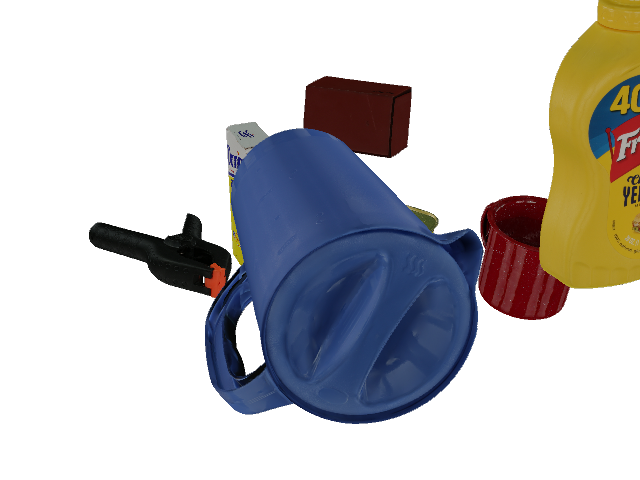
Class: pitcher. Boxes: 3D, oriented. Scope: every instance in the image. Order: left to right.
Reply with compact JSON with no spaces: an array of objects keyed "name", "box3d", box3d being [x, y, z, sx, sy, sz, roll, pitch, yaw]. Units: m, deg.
[{"name":"pitcher","box3d":[-0.002,0.014,0.734,0.149,0.145,0.243,5,22,-15]}]

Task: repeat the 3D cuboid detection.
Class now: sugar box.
[{"name":"sugar box","box3d":[-0.083,-0.048,1.312,0.048,0.176,0.093,-11,26,-16]}]

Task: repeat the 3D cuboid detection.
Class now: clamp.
[{"name":"clamp","box3d":[-0.132,0.010,1.035,0.120,0.039,0.172,-19,33,-39]}]

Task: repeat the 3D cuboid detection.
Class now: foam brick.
[{"name":"foam brick","box3d":[0.030,-0.102,0.879,0.078,0.051,0.053,11,20,19]}]

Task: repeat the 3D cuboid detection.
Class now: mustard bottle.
[{"name":"mustard bottle","box3d":[0.182,-0.069,0.639,0.096,0.192,0.058,-14,29,-20]}]

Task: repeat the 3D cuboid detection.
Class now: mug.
[{"name":"mug","box3d":[0.183,0.011,0.972,0.093,0.081,0.117,-14,39,-29]}]

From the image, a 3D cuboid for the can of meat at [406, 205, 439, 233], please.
[{"name":"can of meat","box3d":[0.086,0.022,1.177,0.057,0.084,0.102,18,33,18]}]
